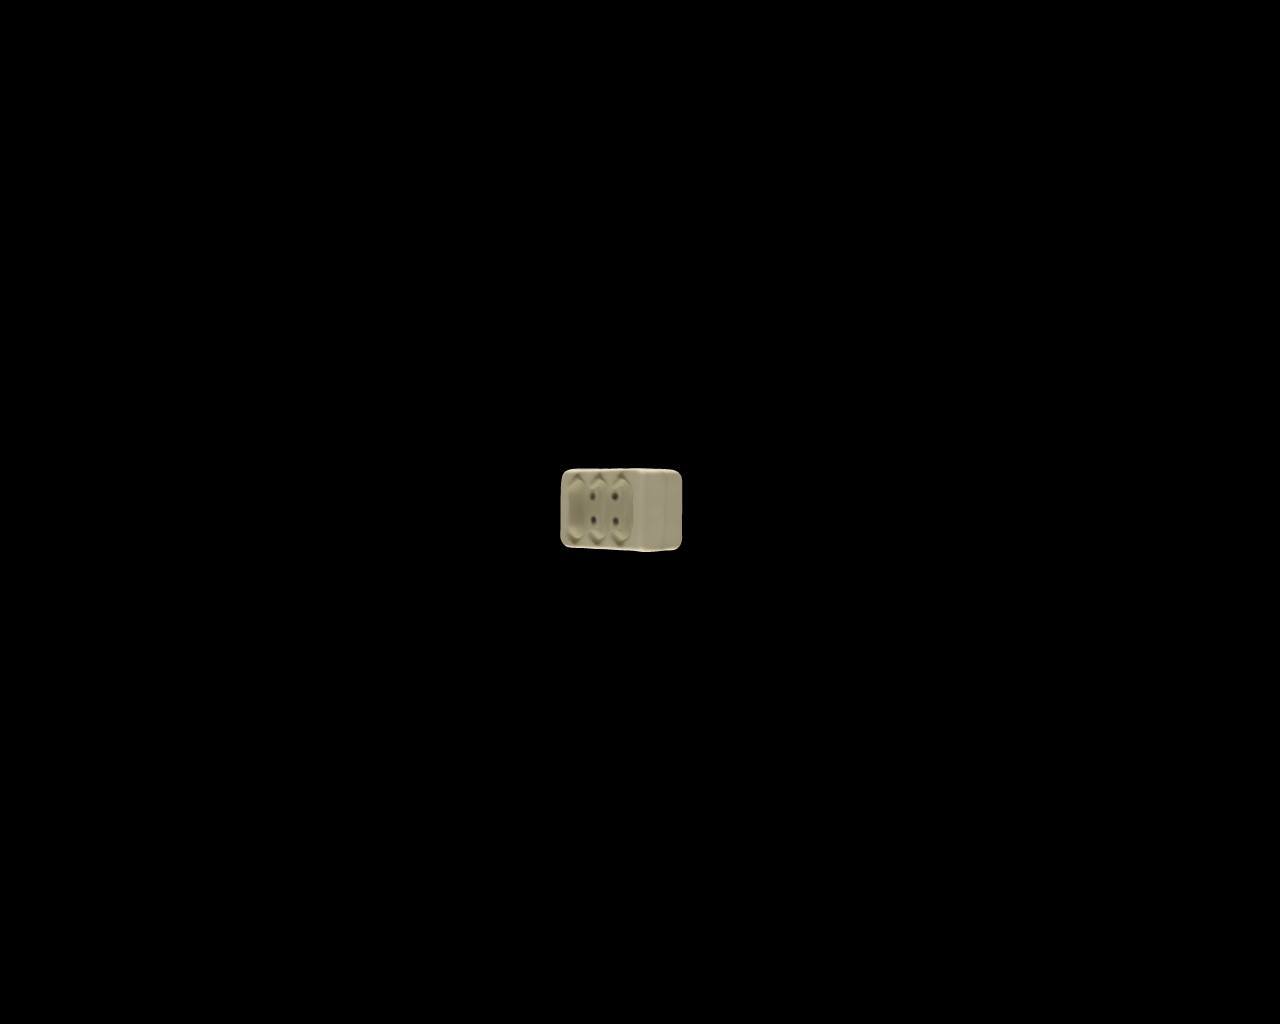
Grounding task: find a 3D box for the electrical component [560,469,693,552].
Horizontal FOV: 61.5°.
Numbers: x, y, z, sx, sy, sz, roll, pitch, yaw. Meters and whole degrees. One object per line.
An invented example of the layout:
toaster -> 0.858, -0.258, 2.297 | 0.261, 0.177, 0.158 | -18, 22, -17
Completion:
electrical component -> 0.001, -0.003, 0.650 | 0.066, 0.047, 0.077 | 2, 3, 40
